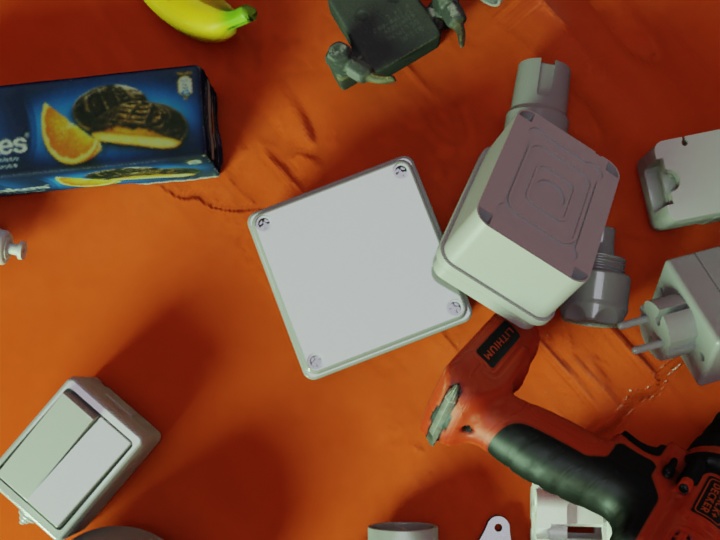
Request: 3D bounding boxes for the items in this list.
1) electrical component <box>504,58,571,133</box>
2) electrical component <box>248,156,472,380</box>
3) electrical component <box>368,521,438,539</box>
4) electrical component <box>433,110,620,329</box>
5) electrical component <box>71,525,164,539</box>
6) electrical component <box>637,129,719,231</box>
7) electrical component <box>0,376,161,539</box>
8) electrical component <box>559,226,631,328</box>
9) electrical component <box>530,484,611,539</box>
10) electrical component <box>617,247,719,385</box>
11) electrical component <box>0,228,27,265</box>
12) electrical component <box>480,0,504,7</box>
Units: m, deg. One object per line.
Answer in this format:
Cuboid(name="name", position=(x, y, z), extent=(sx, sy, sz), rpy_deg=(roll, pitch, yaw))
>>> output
Cuboid(name="electrical component", position=(0.115, -0.107, 0.688), extent=(0.040, 0.040, 0.046), rpy_deg=(9, 78, 2))
Cuboid(name="electrical component", position=(0.000, 0.000, 0.670), extent=(0.109, 0.056, 0.108), rpy_deg=(-21, 84, -1))
Cuboid(name="electrical component", position=(0.009, 0.195, 0.656), extent=(0.079, 0.043, 0.077), rpy_deg=(-1, 84, 2))
Cuboid(name="electrical component", position=(0.099, -0.030, 0.641), extent=(0.078, 0.057, 0.113), rpy_deg=(32, 48, -5))
Cuboid(name="electrical component", position=(-0.149, 0.207, 0.647), extent=(0.108, 0.060, 0.108), rpy_deg=(0, 96, -4))
Cuboid(name="electrical component", position=(0.225, -0.058, 0.671), extent=(0.089, 0.055, 0.050), rpy_deg=(-11, 84, 0))
Cuboid(name="electrical component", position=(-0.180, 0.119, 0.660), extent=(0.062, 0.061, 0.096), rpy_deg=(40, 86, 5))
Cuboid(name="electrical component", position=(0.148, 0.004, 0.673), extent=(0.043, 0.043, 0.062), rpy_deg=(8, 83, 2))
Cuboid(name="electrical component", position=(0.134, 0.157, 0.650), extent=(0.057, 0.058, 0.078), rpy_deg=(1, 83, 5))
Cuboid(name="electrical component", position=(0.194, 0.032, 0.648), extent=(0.077, 0.047, 0.065), rpy_deg=(-14, 53, -11))
Cuboid(name="electrical component", position=(-0.253, -0.018, 0.687), extent=(0.078, 0.040, 0.040), rpy_deg=(9, 84, 2))
Cuboid(name="electrical component", position=(0.087, -0.226, 0.698), extent=(0.079, 0.044, 0.077), rpy_deg=(43, 87, 6))
